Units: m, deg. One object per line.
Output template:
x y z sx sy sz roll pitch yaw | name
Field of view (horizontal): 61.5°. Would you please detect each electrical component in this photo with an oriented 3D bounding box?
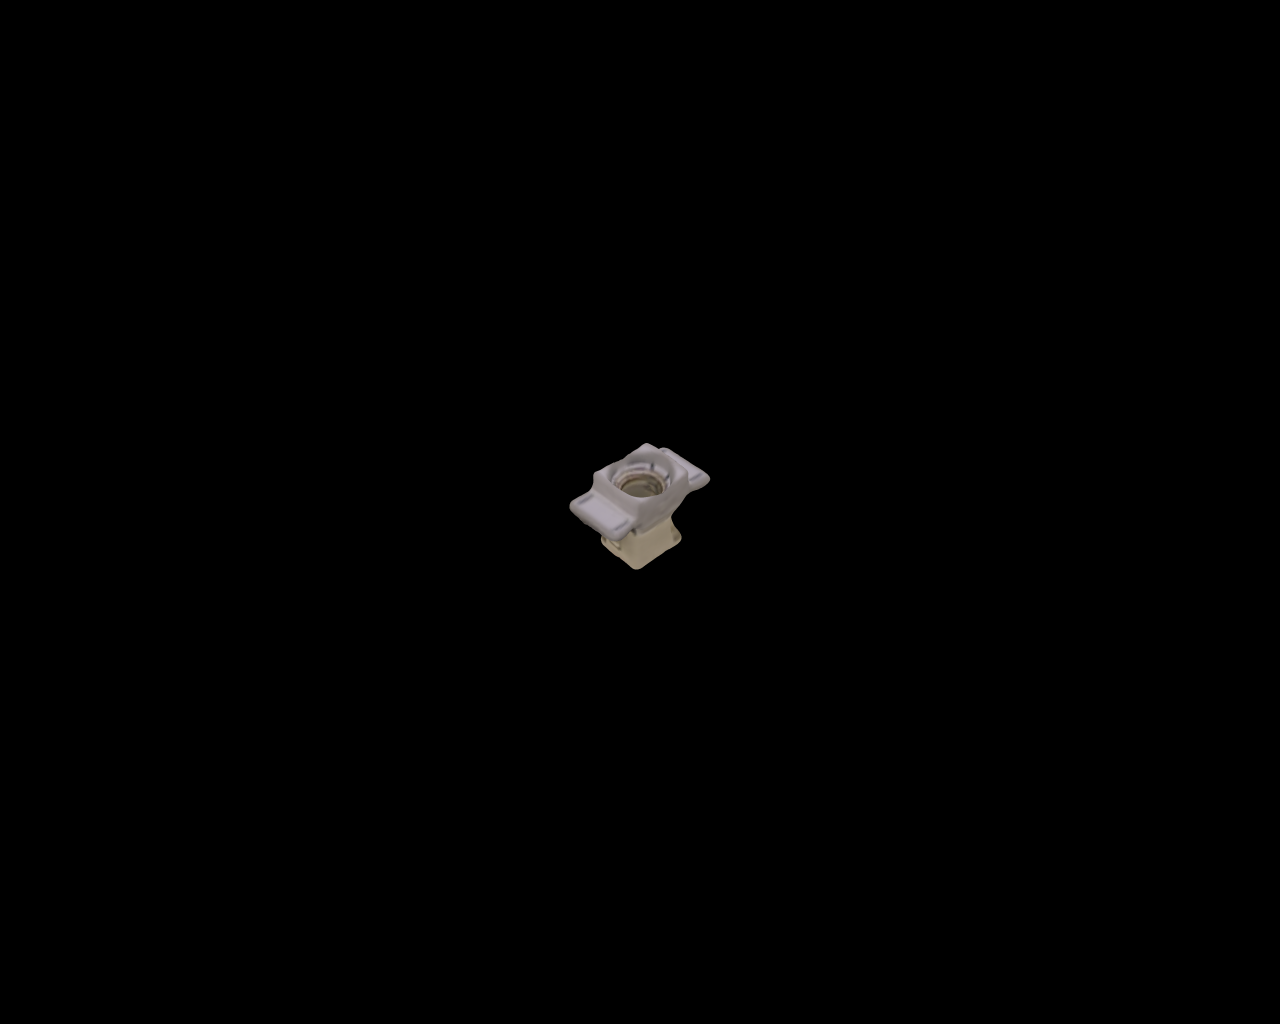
0.001 -0.003 0.650 0.081 0.063 0.042 -31 51 -30 | electrical component
